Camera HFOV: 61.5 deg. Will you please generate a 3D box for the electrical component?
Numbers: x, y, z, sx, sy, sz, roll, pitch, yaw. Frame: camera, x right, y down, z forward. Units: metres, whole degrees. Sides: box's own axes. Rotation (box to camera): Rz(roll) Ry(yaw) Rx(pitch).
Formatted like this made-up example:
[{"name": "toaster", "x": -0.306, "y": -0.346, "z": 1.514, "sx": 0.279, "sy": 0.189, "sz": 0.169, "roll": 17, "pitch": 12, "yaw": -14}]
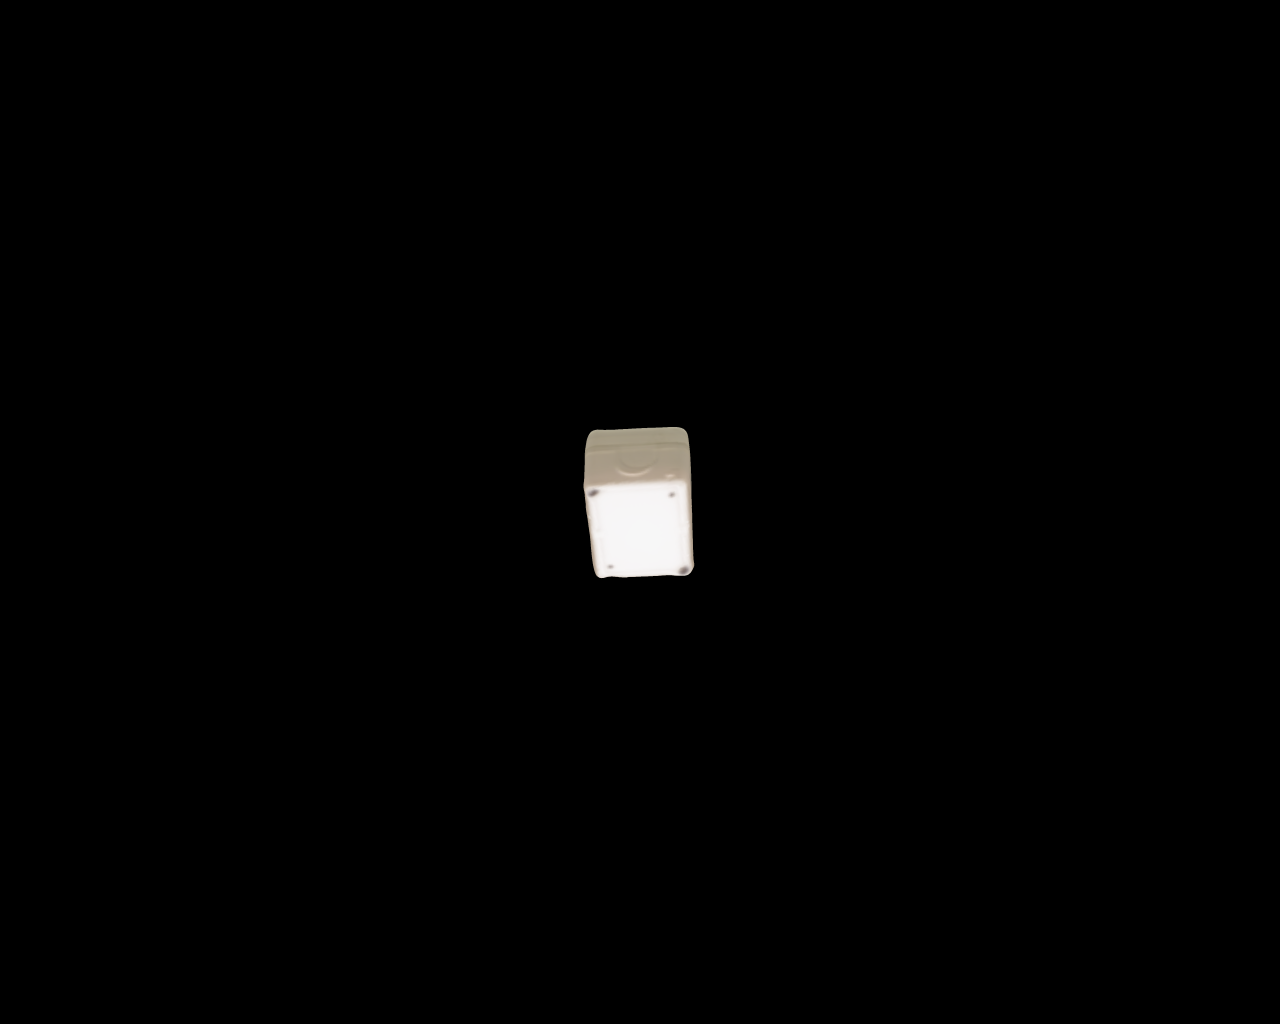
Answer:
[{"name": "electrical component", "x": 0.001, "y": -0.003, "z": 0.650, "sx": 0.062, "sy": 0.096, "sz": 0.061, "roll": -2, "pitch": 43, "yaw": 2}]
